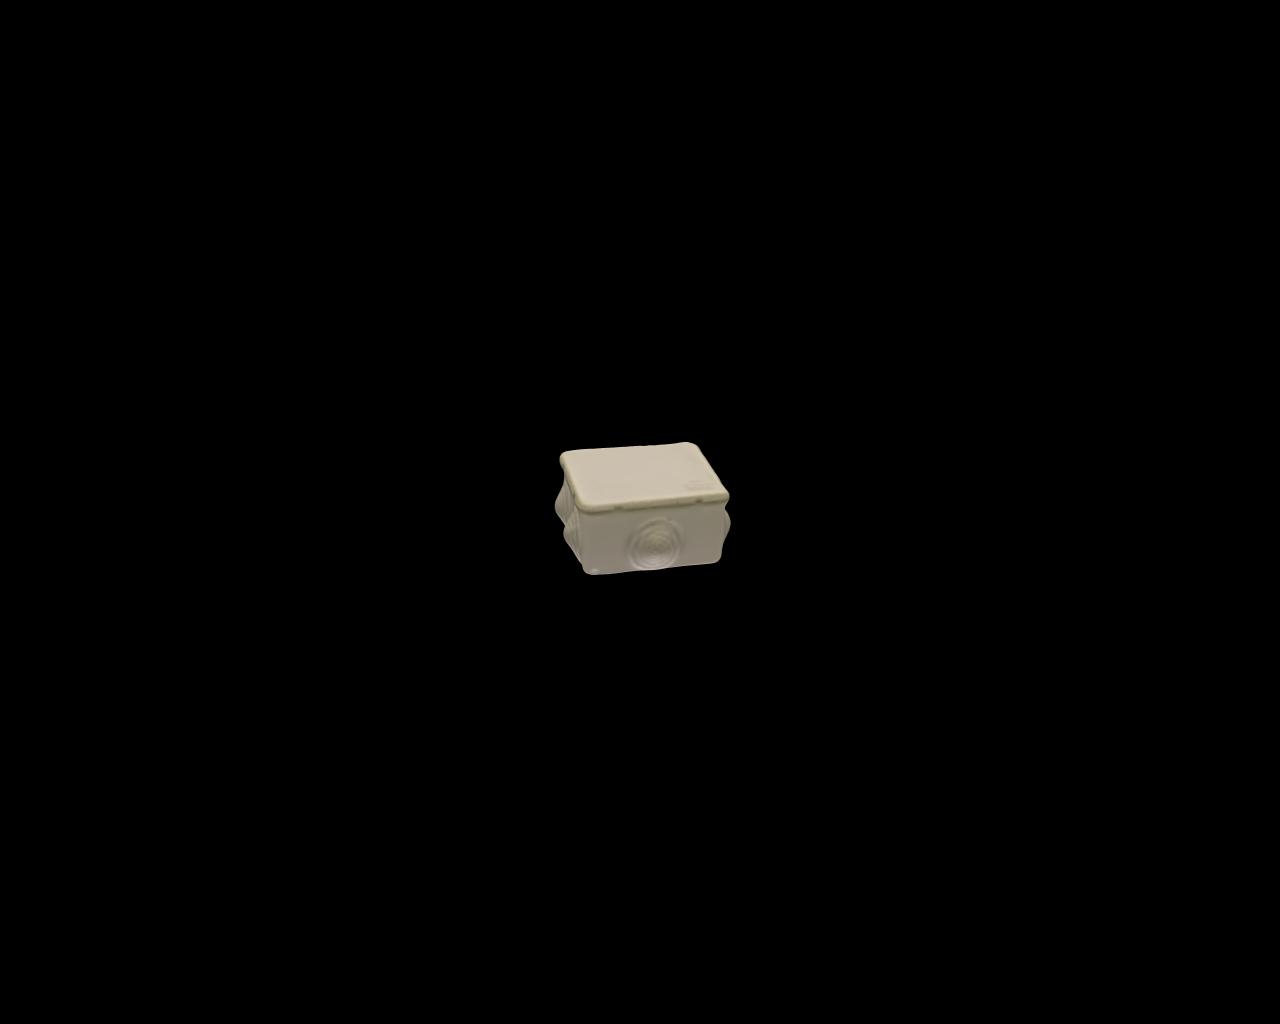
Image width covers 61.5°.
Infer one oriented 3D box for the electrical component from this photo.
[{"bbox_3d":[0.001,-0.003,0.650,0.100,0.048,0.100,-5,25,-10],"label":"electrical component"}]
